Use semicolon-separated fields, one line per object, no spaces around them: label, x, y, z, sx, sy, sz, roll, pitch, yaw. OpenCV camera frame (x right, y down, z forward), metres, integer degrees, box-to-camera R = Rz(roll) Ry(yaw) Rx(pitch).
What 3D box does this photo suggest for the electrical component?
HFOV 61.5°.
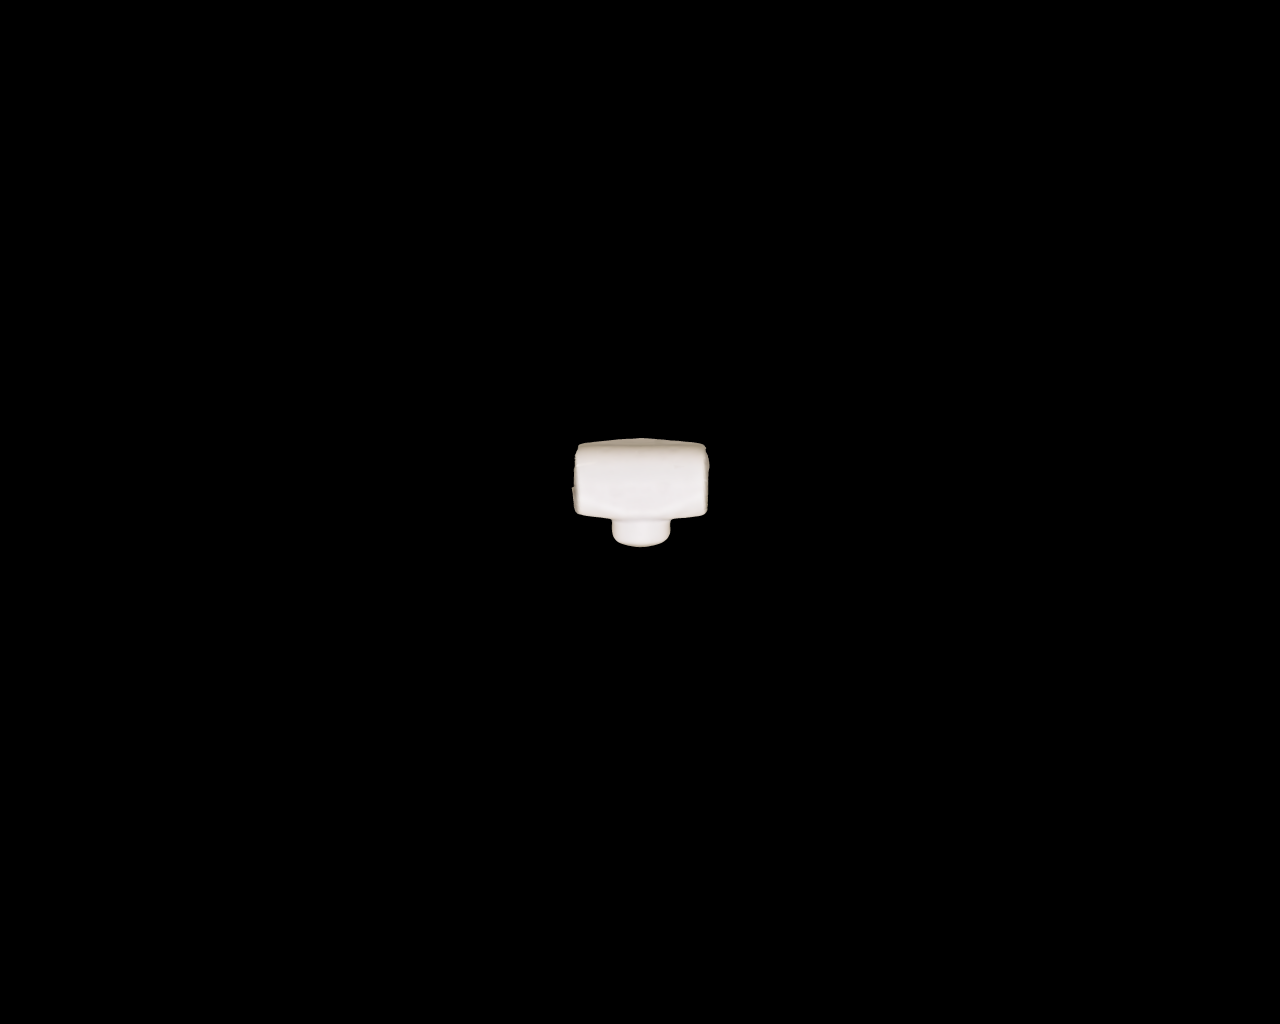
electrical component;0.001;-0.003;0.650;0.077;0.079;0.044;0;17;0
